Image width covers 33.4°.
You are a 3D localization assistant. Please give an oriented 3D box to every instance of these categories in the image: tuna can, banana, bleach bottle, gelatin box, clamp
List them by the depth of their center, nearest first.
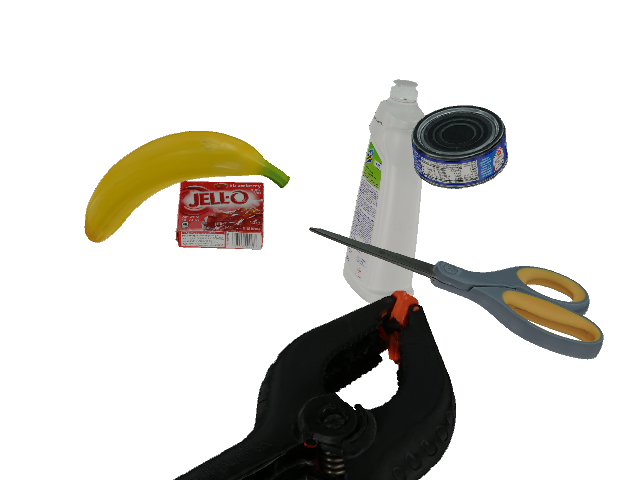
[{"bbox_3d":[0.011,0.087,0.405,0.120,0.039,0.171,27,50,20],"label":"clamp"},{"bbox_3d":[-0.124,-0.046,0.844,0.198,0.069,0.037,-14,20,29],"label":"banana"},{"bbox_3d":[0.125,-0.086,0.965,0.086,0.034,0.086,-8,39,6],"label":"tuna can"},{"bbox_3d":[-0.104,-0.027,1.109,0.089,0.073,0.030,2,-43,-4],"label":"gelatin box"},{"bbox_3d":[0.082,-0.058,1.238,0.068,0.251,0.103,-1,22,-22],"label":"bleach bottle"}]

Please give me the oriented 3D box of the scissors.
[{"bbox_3d":[0.099,0.021,0.720,0.202,0.016,0.096,27,29,16],"label":"scissors"}]
